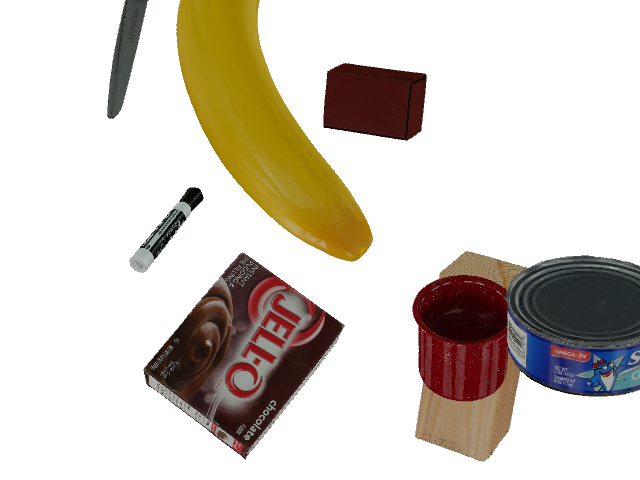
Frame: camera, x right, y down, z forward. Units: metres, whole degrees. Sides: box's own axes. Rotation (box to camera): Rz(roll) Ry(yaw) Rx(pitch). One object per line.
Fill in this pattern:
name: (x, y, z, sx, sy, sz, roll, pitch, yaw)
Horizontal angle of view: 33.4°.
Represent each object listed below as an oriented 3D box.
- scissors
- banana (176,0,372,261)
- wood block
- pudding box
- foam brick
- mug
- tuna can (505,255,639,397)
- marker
scissors: (-0.106, -0.183, 0.738, 0.096, 0.202, 0.016, -5, -11, -7)
banana: (-0.028, -0.075, 0.483, 0.069, 0.198, 0.037, -8, -30, -6)
wood block: (0.176, 0.130, 1.210, 0.090, 0.206, 0.090, 16, 23, 24)
pudding box: (-0.052, 0.078, 0.733, 0.090, 0.113, 0.039, 35, -22, 9)
foam brick: (0.047, -0.121, 0.927, 0.078, 0.051, 0.053, 11, 20, 18)
mug: (0.129, 0.084, 0.980, 0.093, 0.081, 0.117, -5, 39, -2)
tuna can: (0.139, 0.043, 0.551, 0.086, 0.034, 0.086, -4, 28, 2)
marker: (-0.149, -0.013, 1.053, 0.020, 0.020, 0.121, 0, 38, 30)
